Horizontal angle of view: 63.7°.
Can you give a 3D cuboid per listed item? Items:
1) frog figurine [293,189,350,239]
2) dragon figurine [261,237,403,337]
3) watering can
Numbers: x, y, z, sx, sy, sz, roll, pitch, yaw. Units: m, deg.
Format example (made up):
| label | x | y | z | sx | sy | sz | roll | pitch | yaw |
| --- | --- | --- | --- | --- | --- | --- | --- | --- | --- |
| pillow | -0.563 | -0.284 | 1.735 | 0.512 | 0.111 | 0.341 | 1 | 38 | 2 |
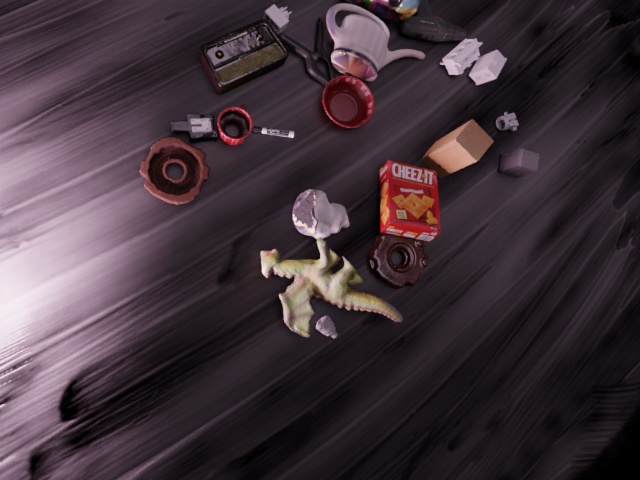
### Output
| label | x | y | z | sx | sy | sz | roll | pitch | yaw |
| --- | --- | --- | --- | --- | --- | --- | --- | --- | --- |
| frog figurine | 0.004 | -0.073 | 1.443 | 0.159 | 0.121 | 0.139 | 1 | 70 | -52 |
| dragon figurine | 0.007 | 0.152 | 1.385 | 0.411 | 0.121 | 0.244 | 44 | 79 | 4 |
| watering can | 0.163 | -0.574 | 1.556 | 0.346 | 0.103 | 0.228 | 24 | 70 | -19 |
